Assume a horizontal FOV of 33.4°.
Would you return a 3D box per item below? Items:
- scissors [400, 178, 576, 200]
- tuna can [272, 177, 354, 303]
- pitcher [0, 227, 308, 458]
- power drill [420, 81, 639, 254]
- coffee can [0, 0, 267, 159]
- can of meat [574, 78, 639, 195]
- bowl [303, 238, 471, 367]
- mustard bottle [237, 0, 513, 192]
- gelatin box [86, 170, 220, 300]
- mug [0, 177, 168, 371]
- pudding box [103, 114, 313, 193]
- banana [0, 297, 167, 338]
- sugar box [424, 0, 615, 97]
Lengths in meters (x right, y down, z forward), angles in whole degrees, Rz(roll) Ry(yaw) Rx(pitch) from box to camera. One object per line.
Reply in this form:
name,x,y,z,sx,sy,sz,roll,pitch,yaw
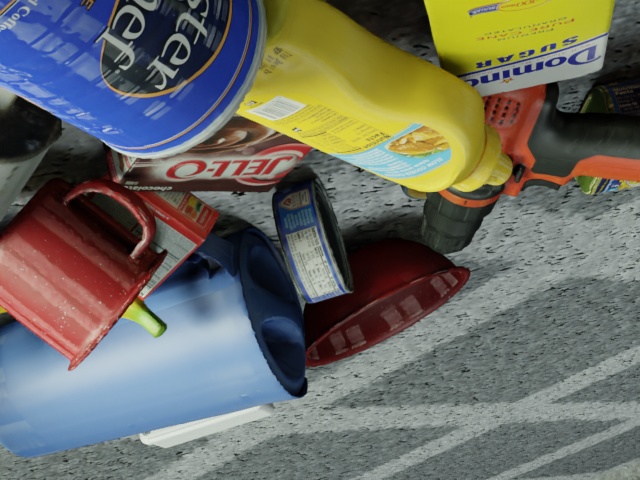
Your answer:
scissors,0.139,-0.047,0.826,0.096,0.016,0.201,-28,154,32
tuna can,-0.005,0.001,0.755,0.034,0.086,0.086,-17,157,8
pitcher,-0.141,0.080,0.817,0.243,0.149,0.145,-18,-178,14
power drill,0.168,-0.038,0.709,0.187,0.057,0.184,11,143,-1
coffee can,-0.100,-0.103,0.432,0.103,0.103,0.140,-24,156,20
can of meat,0.232,-0.076,0.766,0.084,0.057,0.102,-10,156,-6
bowl,0.044,0.045,0.902,0.162,0.055,0.162,-26,163,-9
mustard bottle,0.030,-0.070,0.574,0.191,0.058,0.096,22,159,-30
gelatin box,-0.118,-0.009,0.684,0.073,0.030,0.089,37,136,-13
mug,-0.144,0.010,0.631,0.081,0.093,0.117,40,122,-9
pudding box,-0.059,-0.063,0.632,0.113,0.039,0.090,1,153,-33
banana,-0.200,0.038,0.691,0.197,0.070,0.037,-4,131,-26
sugar box,0.100,-0.122,0.544,0.093,0.048,0.176,-10,166,10
